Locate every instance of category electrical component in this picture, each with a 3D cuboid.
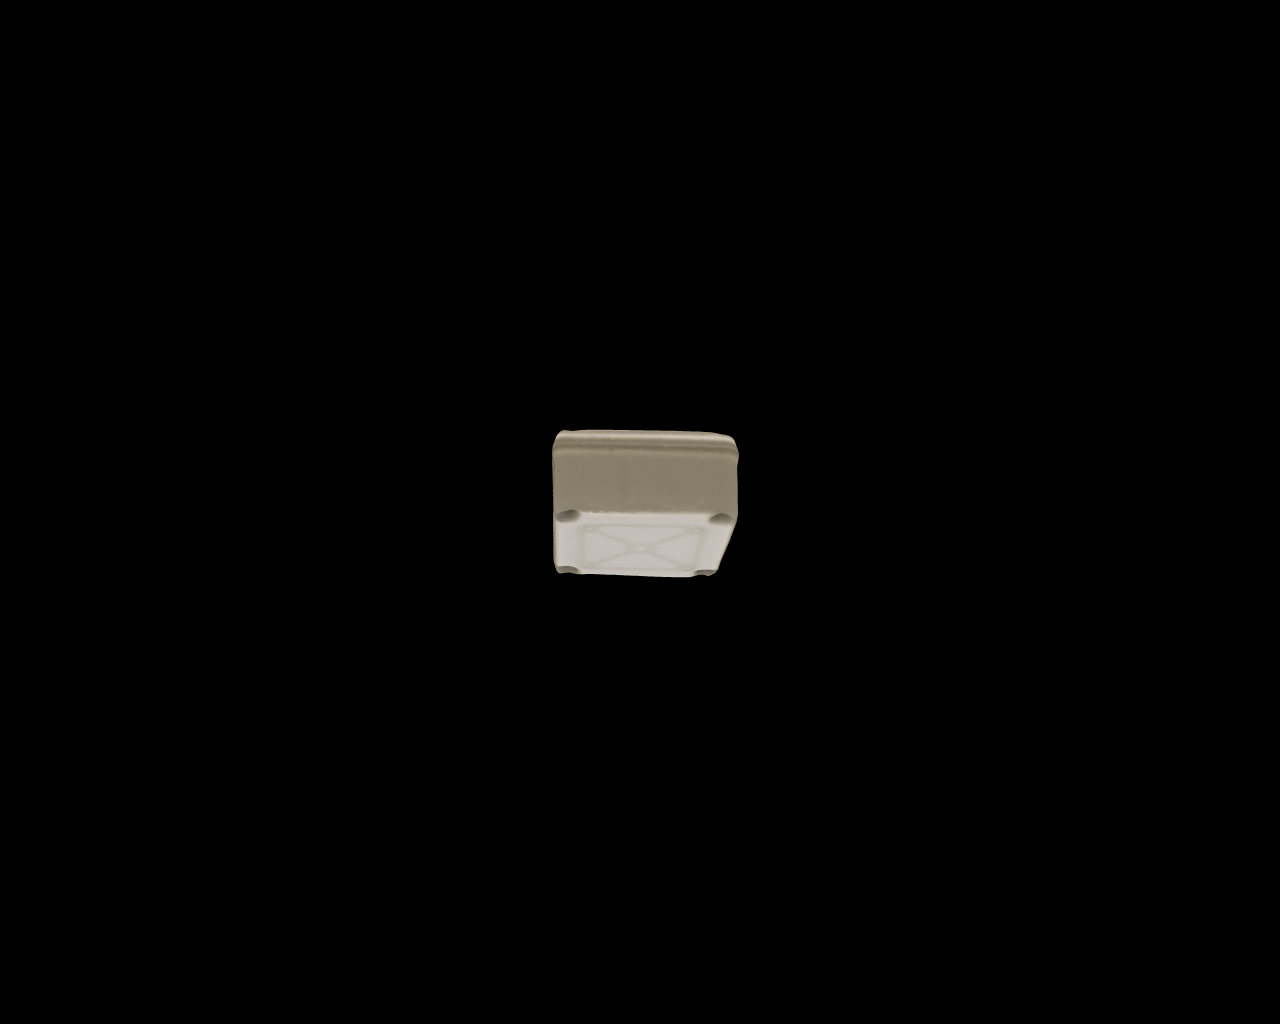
[{"bbox_3d":[0.001,-0.003,0.650,0.109,0.056,0.108,1,-23,-3],"label":"electrical component"}]
